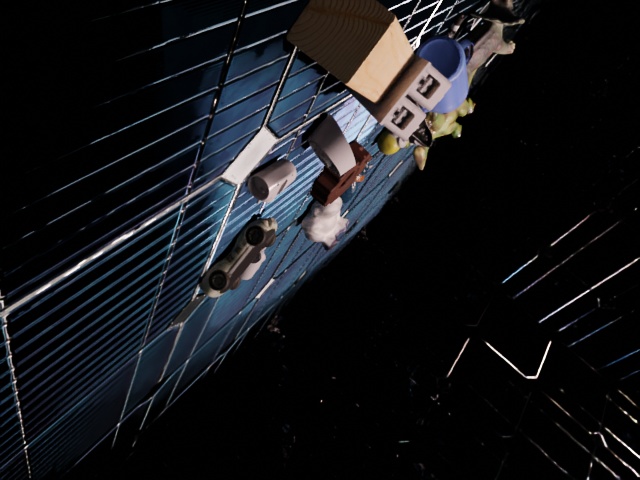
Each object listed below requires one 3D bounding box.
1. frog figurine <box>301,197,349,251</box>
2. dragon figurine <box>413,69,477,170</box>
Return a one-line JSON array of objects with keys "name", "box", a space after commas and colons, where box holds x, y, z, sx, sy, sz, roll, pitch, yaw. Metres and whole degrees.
[{"name": "frog figurine", "box": [0.004, -0.071, 1.411, 0.138, 0.156, 0.124, -38, 44, -14]}, {"name": "dragon figurine", "box": [0.393, -0.410, 1.589, 0.123, 0.405, 0.244, 28, 16, 17]}]
